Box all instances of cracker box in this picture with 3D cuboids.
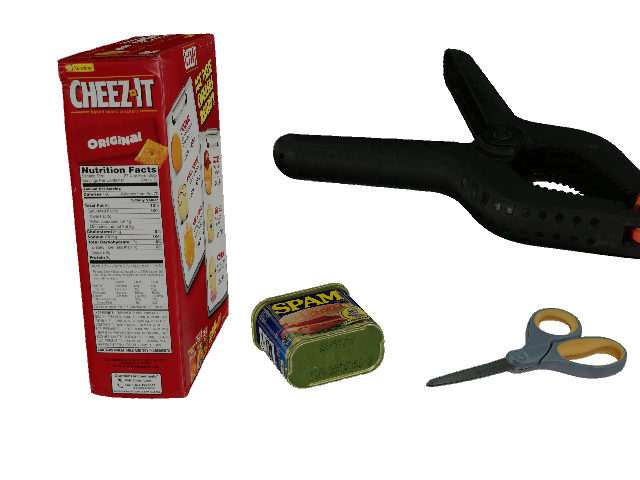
[{"bbox_3d":[-0.112,-0.024,0.712,0.072,0.214,0.164,-1,15,6],"label":"cracker box"}]

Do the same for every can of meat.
[{"bbox_3d":[-0.002,0.088,0.984,0.102,0.057,0.084,-12,27,-20],"label":"can of meat"}]

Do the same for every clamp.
[{"bbox_3d":[0.088,-0.041,0.587,0.164,0.036,0.210,-27,43,-29],"label":"clamp"}]

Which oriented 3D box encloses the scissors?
[{"bbox_3d":[0.163,0.089,0.895,0.201,0.016,0.096,1,31,-21],"label":"scissors"}]
